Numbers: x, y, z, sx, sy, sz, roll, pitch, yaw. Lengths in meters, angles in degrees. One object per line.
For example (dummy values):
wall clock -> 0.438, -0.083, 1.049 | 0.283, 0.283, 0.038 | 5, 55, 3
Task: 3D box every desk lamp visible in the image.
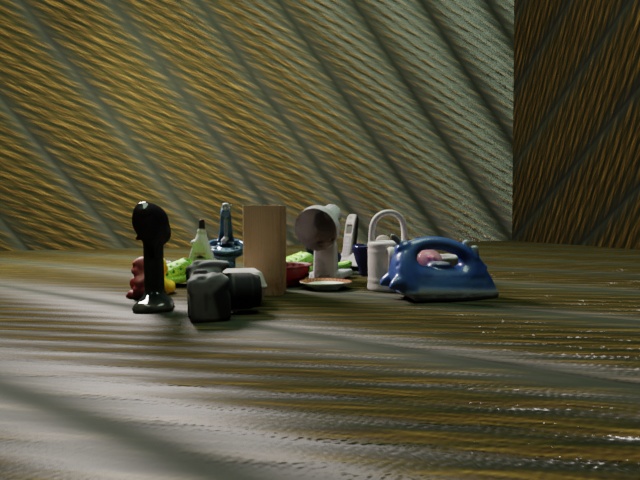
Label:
desk lamp -> 0.015, 0.006, 1.600 | 0.117, 0.213, 0.204 | 0, 3, 18

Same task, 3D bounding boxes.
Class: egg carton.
egg carton -> -0.170, 0.097, 1.193 | 0.107, 0.069, 0.150 | -1, 3, -16

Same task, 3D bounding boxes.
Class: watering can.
watering can -> 0.161, 0.024, 1.391 | 0.101, 0.194, 0.172 | -2, 3, -23

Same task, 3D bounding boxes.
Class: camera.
camera -> -0.175, 0.087, 1.050 | 0.137, 0.101, 0.143 | -1, 3, -15

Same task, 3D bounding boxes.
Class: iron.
iron -> 0.264, 0.056, 1.236 | 0.258, 0.141, 0.118 | -1, 3, -10

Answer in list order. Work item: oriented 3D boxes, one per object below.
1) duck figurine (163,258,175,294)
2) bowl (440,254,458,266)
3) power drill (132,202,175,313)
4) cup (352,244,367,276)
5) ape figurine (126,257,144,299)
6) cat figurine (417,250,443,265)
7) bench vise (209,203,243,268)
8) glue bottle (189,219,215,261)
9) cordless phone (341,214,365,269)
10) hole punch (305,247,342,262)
duck figurine -> -0.382, 0.083, 1.352 | 0.078, 0.086, 0.104 | -1, 3, -20
bowl -> 0.287, 0.077, 1.516 | 0.167, 0.075, 0.167 | 0, 3, 0
power drill -> -0.325, 0.032, 1.115 | 0.076, 0.208, 0.229 | -1, 3, -11
cup -> 0.135, 0.060, 1.709 | 0.092, 0.095, 0.117 | -2, 3, -27
ape figurine -> -0.396, 0.083, 1.272 | 0.076, 0.092, 0.078 | -1, 3, -6
cat figurine -> 0.261, 0.063, 1.346 | 0.067, 0.118, 0.128 | 1, 3, 24
bench vise -> -0.295, -0.001, 1.727 | 0.122, 0.220, 0.206 | -2, 3, -29
glue bottle -> -0.333, 0.028, 1.610 | 0.078, 0.173, 0.037 | 0, 3, 2
cordless phone -> 0.126, 0.006, 1.902 | 0.094, 0.185, 0.147 | -2, 3, -38
hole punch -> 0.010, 0.055, 1.887 | 0.108, 0.091, 0.101 | 1, 3, 21
